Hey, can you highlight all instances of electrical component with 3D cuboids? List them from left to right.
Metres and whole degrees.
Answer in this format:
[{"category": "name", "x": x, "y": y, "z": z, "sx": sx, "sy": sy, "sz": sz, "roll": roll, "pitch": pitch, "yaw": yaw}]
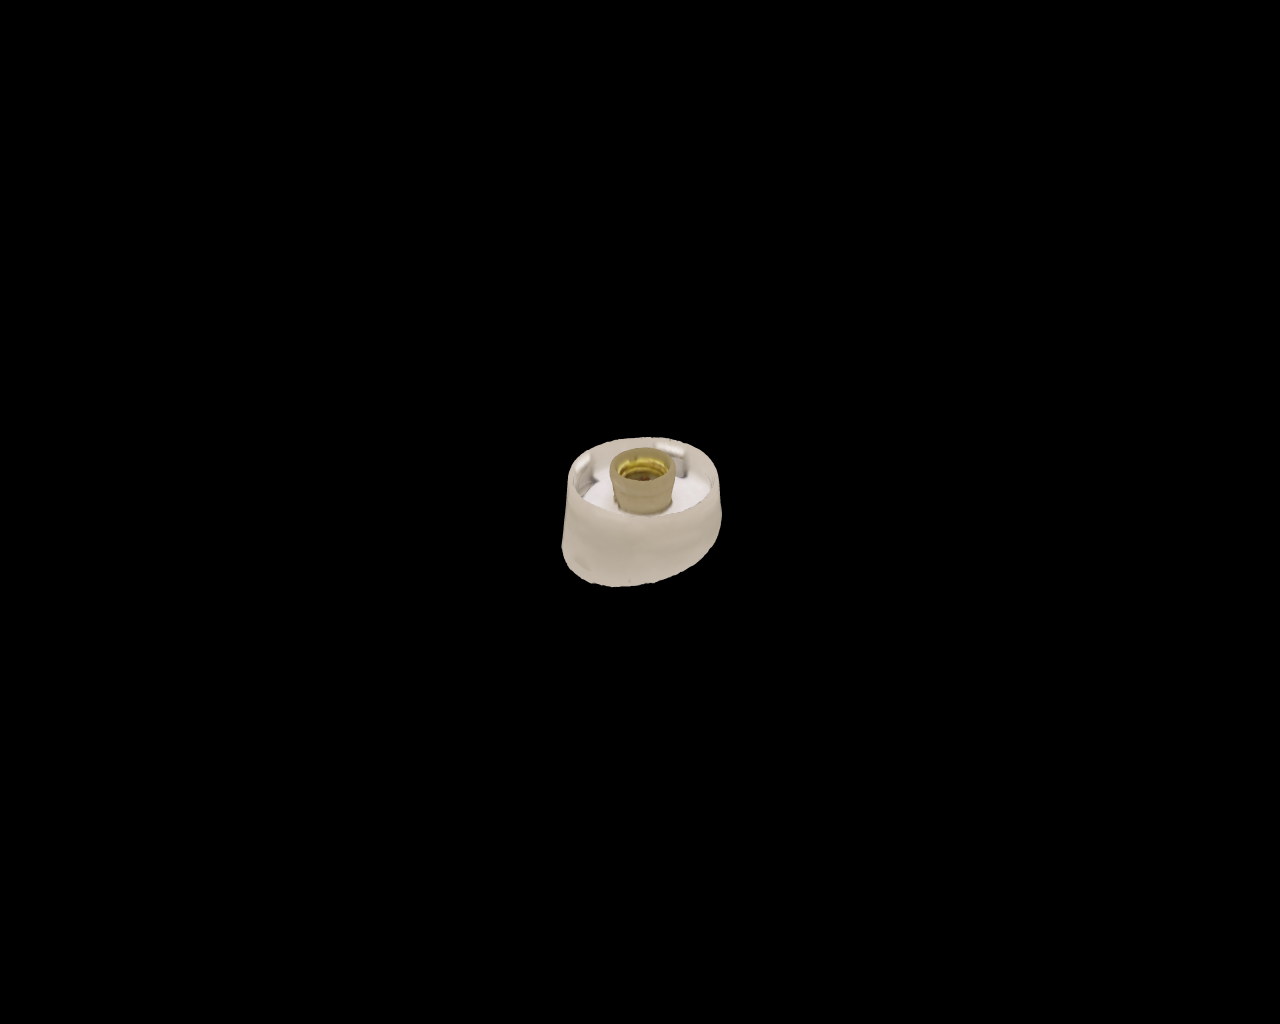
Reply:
[{"category": "electrical component", "x": 0.001, "y": -0.003, "z": 0.650, "sx": 0.099, "sy": 0.064, "sz": 0.099, "roll": 0, "pitch": 34, "yaw": 0}]
